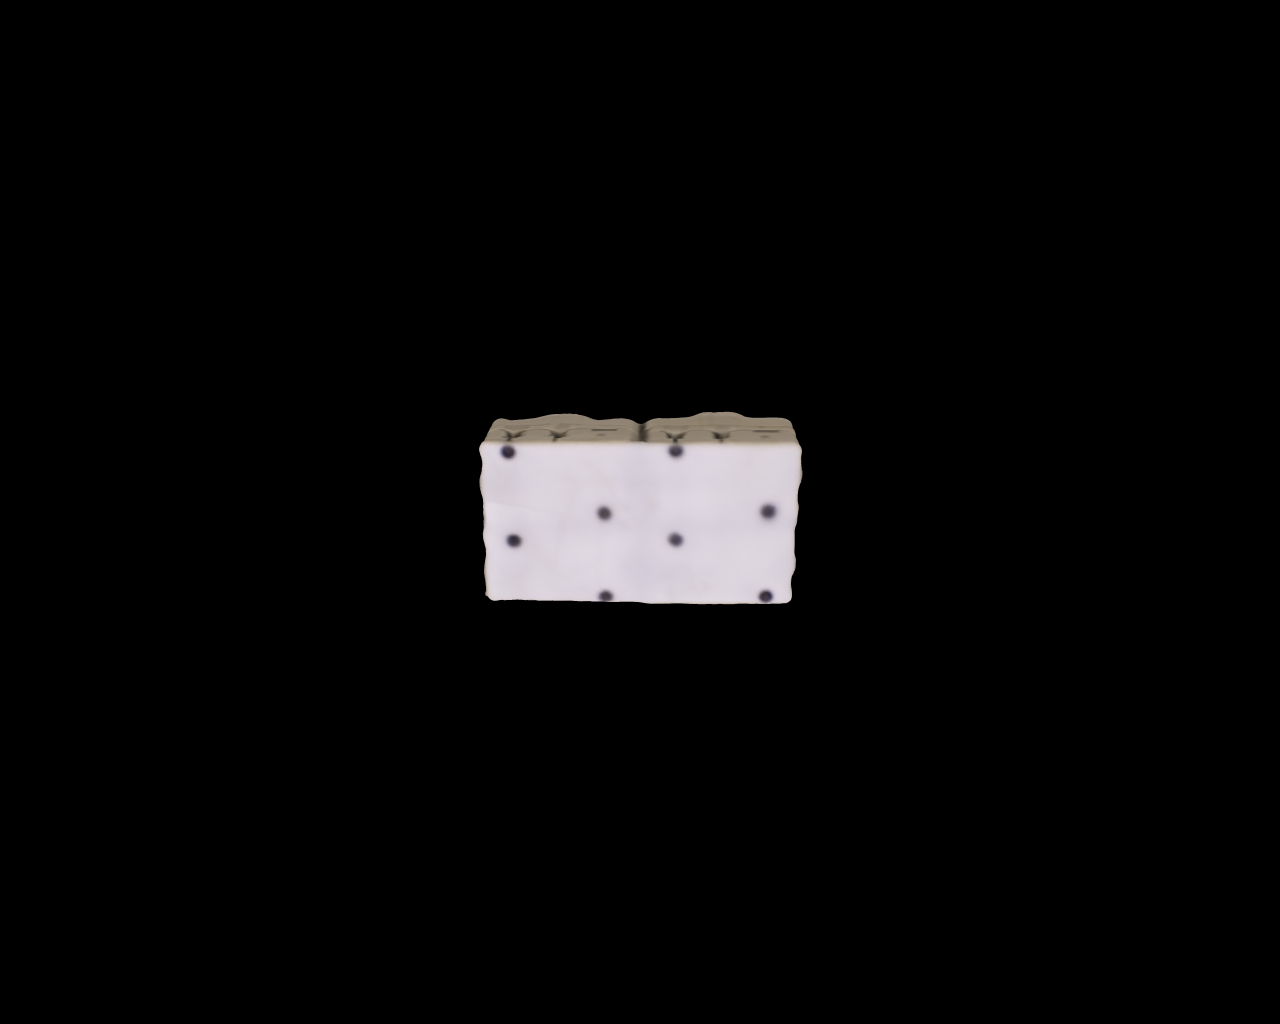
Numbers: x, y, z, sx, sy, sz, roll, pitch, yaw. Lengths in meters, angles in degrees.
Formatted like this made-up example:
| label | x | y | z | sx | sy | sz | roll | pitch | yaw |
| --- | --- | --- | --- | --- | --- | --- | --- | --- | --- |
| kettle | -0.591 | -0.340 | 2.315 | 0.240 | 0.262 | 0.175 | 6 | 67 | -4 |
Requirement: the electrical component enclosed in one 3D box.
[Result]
| label | x | y | z | sx | sy | sz | roll | pitch | yaw |
| --- | --- | --- | --- | --- | --- | --- | --- | --- | --- |
| electrical component | 0.001 | -0.003 | 0.650 | 0.186 | 0.105 | 0.060 | 0 | 21 | 0 |
